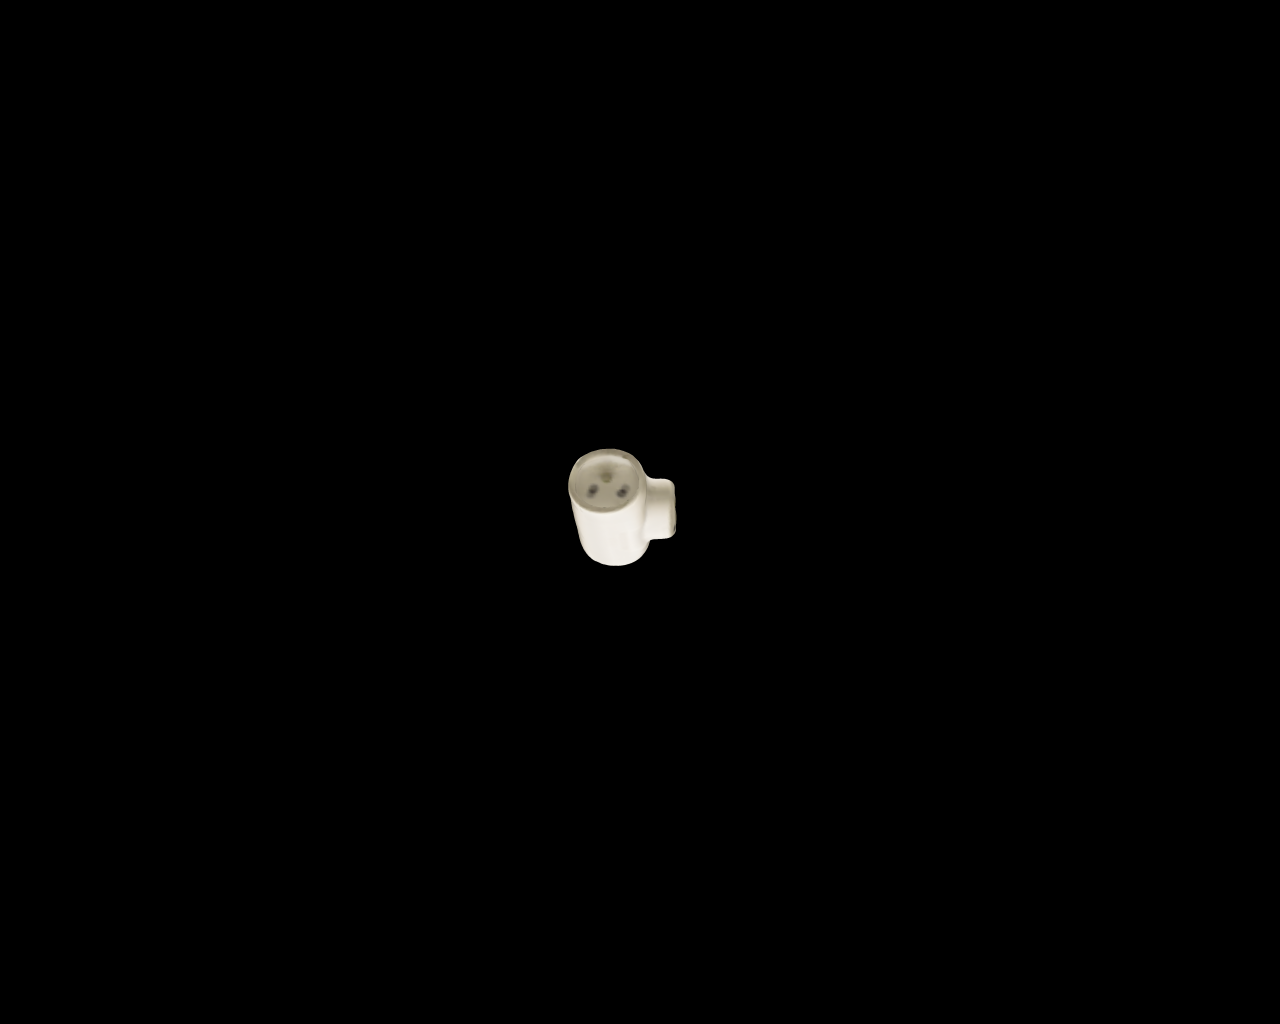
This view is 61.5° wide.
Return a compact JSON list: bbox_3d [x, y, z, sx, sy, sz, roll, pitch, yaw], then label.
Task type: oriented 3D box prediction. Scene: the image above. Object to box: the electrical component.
[{"bbox_3d":[0.001,-0.003,0.650,0.079,0.043,0.077,-2,-27,3],"label":"electrical component"}]
